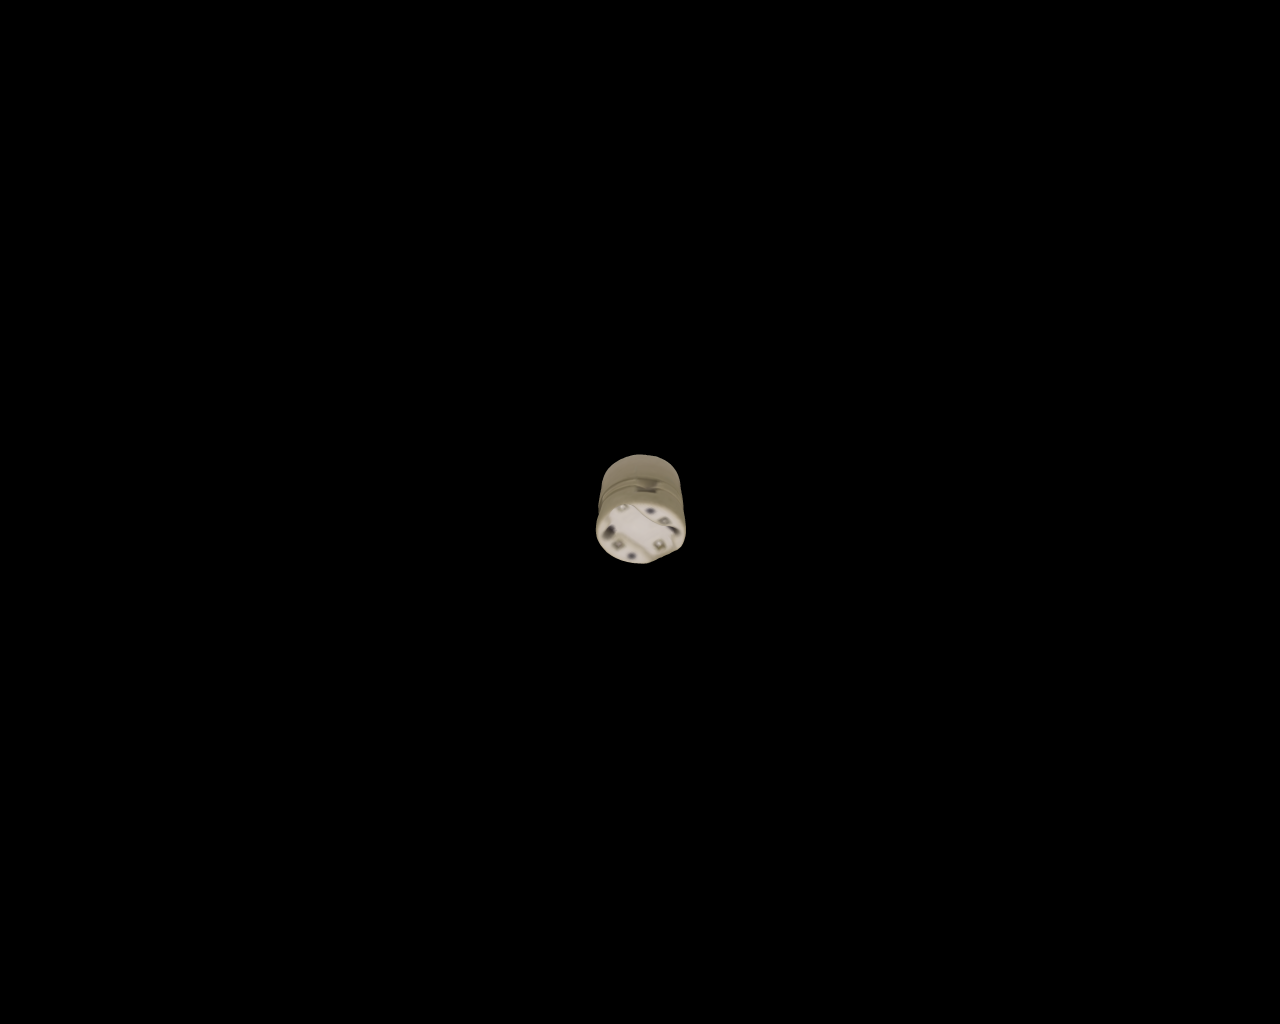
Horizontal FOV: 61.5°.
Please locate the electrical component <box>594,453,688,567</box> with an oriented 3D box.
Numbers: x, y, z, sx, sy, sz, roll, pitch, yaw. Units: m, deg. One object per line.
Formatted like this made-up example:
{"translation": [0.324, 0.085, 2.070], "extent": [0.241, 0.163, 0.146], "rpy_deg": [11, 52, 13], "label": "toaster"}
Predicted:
{"translation": [0.001, -0.003, 0.650], "extent": [0.055, 0.055, 0.047], "rpy_deg": [0, 44, 0], "label": "electrical component"}
